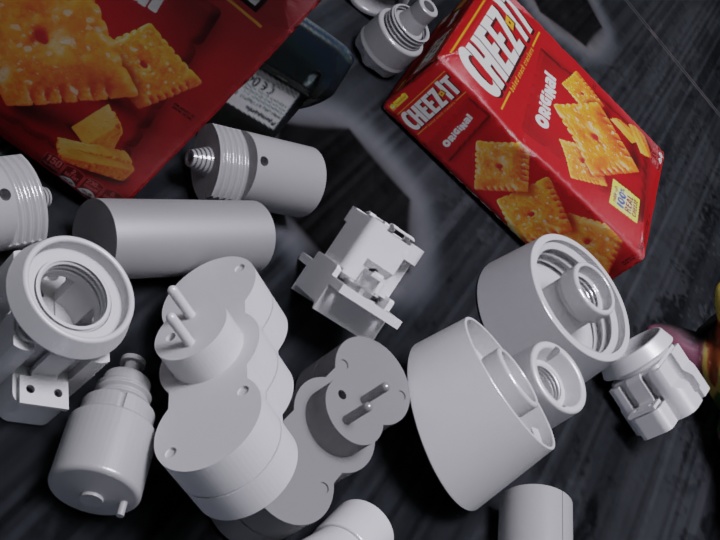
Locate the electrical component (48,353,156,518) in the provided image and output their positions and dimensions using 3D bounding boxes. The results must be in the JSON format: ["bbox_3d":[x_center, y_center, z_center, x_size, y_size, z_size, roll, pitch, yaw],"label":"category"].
[{"bbox_3d":[-0.110,0.071,0.477,0.040,0.040,0.078,32,43,-24],"label":"electrical component"}]

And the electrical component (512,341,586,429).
[{"bbox_3d":[0.111,0.077,0.688,0.055,0.047,0.055,26,46,-30],"label":"electrical component"}]

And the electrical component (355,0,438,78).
[{"bbox_3d":[0.030,-0.173,0.784,0.043,0.062,0.043,25,47,-30],"label":"electrical component"}]

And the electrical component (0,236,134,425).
[{"bbox_3d":[-0.136,0.021,0.475,0.058,0.057,0.078,15,52,-38],"label":"electrical component"}]

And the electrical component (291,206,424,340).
[{"bbox_3d":[0.000,0.000,0.612,0.042,0.063,0.081,32,2,-24],"label":"electrical component"}]

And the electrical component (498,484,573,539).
[{"bbox_3d":[0.099,0.168,0.612,0.043,0.043,0.081,33,43,-23],"label":"electrical component"}]

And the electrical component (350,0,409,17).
[{"bbox_3d":[0.018,-0.226,0.819,0.055,0.055,0.047,34,46,-22],"label":"electrical component"}]

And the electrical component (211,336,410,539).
[{"bbox_3d":[-0.013,0.078,0.542,0.052,0.074,0.138,51,39,-3],"label":"electrical component"}]

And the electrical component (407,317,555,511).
[{"bbox_3d":[0.066,0.079,0.622,0.099,0.064,0.099,50,14,-18],"label":"electrical component"}]

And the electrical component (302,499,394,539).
[{"bbox_3d":[-0.011,0.141,0.524,0.044,0.044,0.065,55,34,2],"label":"electrical component"}]

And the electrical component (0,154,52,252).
[{"bbox_3d":[-0.175,-0.028,0.483,0.081,0.043,0.043,-17,74,-50],"label":"electrical component"}]

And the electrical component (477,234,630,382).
[{"bbox_3d":[0.141,0.026,0.747,0.108,0.060,0.108,26,46,-30],"label":"electrical component"}]

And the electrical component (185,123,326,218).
[{"bbox_3d":[-0.064,-0.057,0.617,0.081,0.043,0.043,8,56,-42],"label":"electrical component"}]

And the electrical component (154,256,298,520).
[{"bbox_3d":[-0.069,0.039,0.493,0.138,0.052,0.073,-100,164,-52],"label":"electrical component"}]

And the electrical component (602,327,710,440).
[{"bbox_3d":[0.212,0.079,0.781,0.057,0.058,0.078,57,39,0],"label":"electrical component"}]
